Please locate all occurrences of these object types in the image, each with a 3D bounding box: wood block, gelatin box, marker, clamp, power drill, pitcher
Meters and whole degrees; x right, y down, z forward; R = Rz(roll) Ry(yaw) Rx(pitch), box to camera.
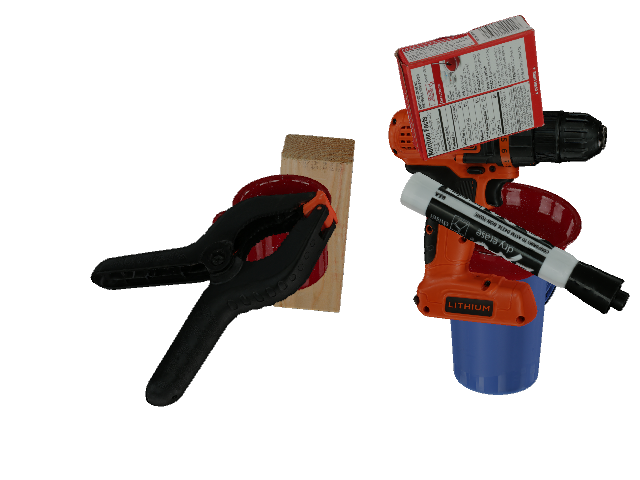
[{"bbox_3d":[-0.009,-0.023,1.370,0.090,0.206,0.091,5,25,1],"label":"wood block"},{"bbox_3d":[0.100,-0.101,0.709,0.089,0.073,0.030,-16,35,0],"label":"gelatin box"},{"bbox_3d":[0.095,0.001,0.526,0.121,0.020,0.020,30,10,19],"label":"marker"},{"bbox_3d":[-0.062,0.031,0.695,0.171,0.120,0.039,-27,-29,6],"label":"clamp"},{"bbox_3d":[0.150,-0.024,0.919,0.185,0.188,0.057,4,14,25],"label":"power drill"},{"bbox_3d":[0.230,0.062,1.340,0.149,0.243,0.145,1,21,11],"label":"pitcher"}]

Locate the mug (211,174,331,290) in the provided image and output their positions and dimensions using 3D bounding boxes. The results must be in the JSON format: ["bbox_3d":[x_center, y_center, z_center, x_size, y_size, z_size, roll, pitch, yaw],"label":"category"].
[{"bbox_3d":[-0.047,-0.004,1.022,0.117,0.081,0.093,-2,36,2],"label":"mug"}]

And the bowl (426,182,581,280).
[{"bbox_3d":[0.192,-0.003,1.133,0.162,0.055,0.162,0,31,0],"label":"bowl"}]
